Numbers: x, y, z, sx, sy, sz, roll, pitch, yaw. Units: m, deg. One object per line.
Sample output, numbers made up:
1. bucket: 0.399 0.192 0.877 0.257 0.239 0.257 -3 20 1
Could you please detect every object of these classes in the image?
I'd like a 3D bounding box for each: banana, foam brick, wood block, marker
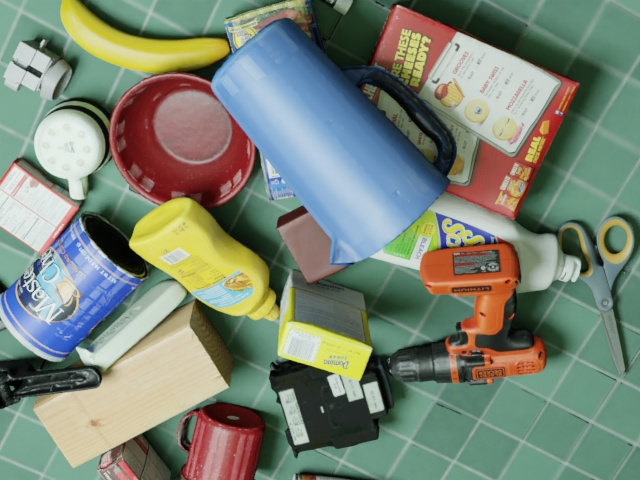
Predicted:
1. banana: -0.198 -0.216 1.148 0.197 0.037 0.070 21 114 -5
2. foam brick: -0.008 0.001 1.205 0.051 0.053 0.078 -28 103 7
3. wood block: -0.212 0.164 1.231 0.206 0.090 0.091 -28 105 7
4. marker: -0.021 -0.280 1.143 0.121 0.020 0.020 29 103 -8

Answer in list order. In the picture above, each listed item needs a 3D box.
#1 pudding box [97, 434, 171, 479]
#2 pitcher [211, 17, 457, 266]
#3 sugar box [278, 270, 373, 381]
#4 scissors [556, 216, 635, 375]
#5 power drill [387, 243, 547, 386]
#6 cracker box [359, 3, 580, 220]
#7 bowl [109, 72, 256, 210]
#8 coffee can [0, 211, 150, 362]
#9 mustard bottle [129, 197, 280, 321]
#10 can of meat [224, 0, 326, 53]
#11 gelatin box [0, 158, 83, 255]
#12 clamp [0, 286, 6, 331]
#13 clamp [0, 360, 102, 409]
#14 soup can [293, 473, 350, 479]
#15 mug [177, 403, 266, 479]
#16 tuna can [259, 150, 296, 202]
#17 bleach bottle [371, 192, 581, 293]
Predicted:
1. pudding box: -0.215 0.272 1.248 0.039 0.113 0.090 -33 103 5
2. pitcher: 0.014 -0.108 1.075 0.145 0.149 0.243 -39 94 31
3. sugar box: 0.004 0.090 1.166 0.093 0.176 0.048 19 102 -5
4. scissors: 0.345 0.056 1.239 0.096 0.016 0.201 -30 103 12
5. power drill: 0.158 0.091 1.196 0.184 0.057 0.187 -7 134 7
6. cracker box: 0.146 -0.140 1.157 0.213 0.072 0.164 22 104 -5
7. bowl: -0.144 -0.114 1.160 0.162 0.055 0.162 3 118 6
8. coffee can: -0.275 0.052 1.192 0.140 0.103 0.102 -43 102 10
9. mustard bottle: -0.114 0.033 1.193 0.096 0.058 0.191 -25 128 34
10. can of meat: -0.045 -0.210 1.144 0.102 0.057 0.084 -15 103 4
11. gelatin box: -0.326 -0.038 1.205 0.089 0.030 0.073 36 103 -11
12. clamp: -0.433 0.079 1.231 0.171 0.039 0.120 23 104 -6
13. clamp: -0.358 0.171 1.180 0.164 0.210 0.036 -25 108 -37
14. soup can: 0.015 0.321 1.287 0.102 0.068 0.068 8 105 -3
15. mug: -0.120 0.240 1.261 0.117 0.093 0.081 20 102 32
16. tuna can: -0.046 -0.087 1.163 0.034 0.086 0.086 -9 105 1
17. bleach bottle: 0.172 -0.003 1.196 0.250 0.068 0.103 14 115 -5
